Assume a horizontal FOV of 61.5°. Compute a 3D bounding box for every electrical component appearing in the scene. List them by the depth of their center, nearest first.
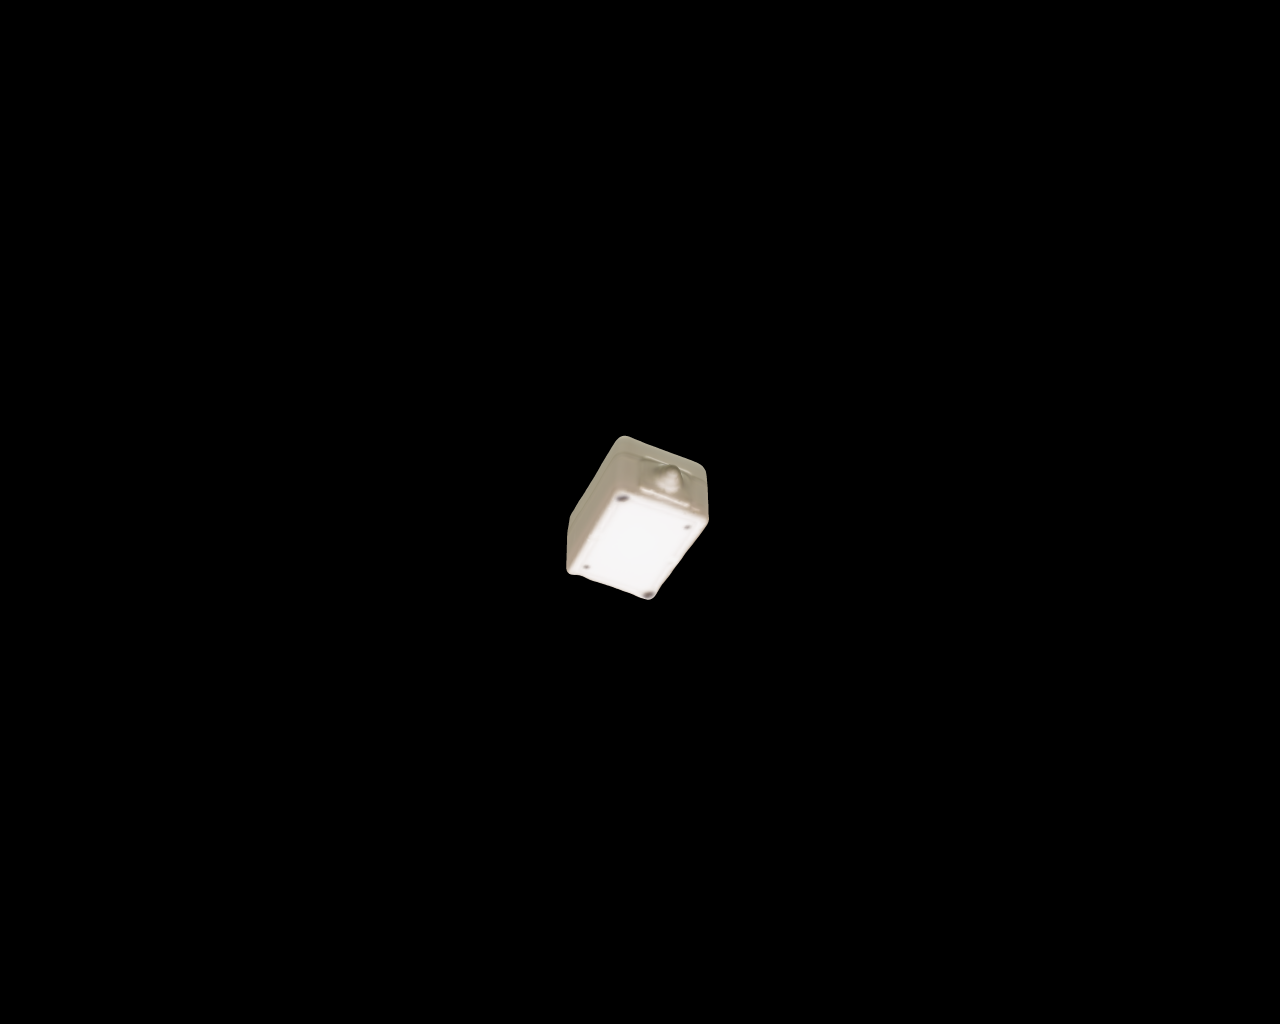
[{"bbox_3d":[0.001,-0.003,0.650,0.062,0.061,0.096,20,-50,-17],"label":"electrical component"}]
